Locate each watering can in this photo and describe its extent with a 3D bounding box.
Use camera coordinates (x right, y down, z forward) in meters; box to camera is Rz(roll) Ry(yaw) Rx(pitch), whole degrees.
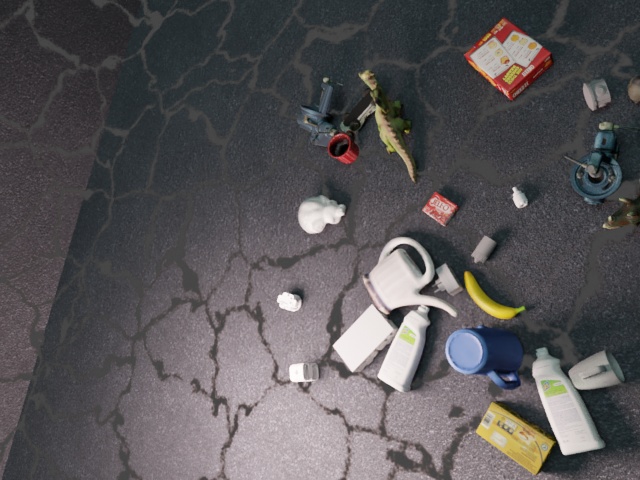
[{"bbox_3d":[0.257,0.141,1.551,0.222,0.102,0.355,-40,44,16],"label":"watering can"}]

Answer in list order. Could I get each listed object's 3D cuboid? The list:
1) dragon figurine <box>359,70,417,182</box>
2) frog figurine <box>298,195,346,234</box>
[{"bbox_3d":[0.218,-0.398,1.687,0.121,0.240,0.418,-29,60,18],"label":"dragon figurine"},{"bbox_3d":[0.005,-0.090,1.794,0.159,0.121,0.140,-5,53,43],"label":"frog figurine"}]
